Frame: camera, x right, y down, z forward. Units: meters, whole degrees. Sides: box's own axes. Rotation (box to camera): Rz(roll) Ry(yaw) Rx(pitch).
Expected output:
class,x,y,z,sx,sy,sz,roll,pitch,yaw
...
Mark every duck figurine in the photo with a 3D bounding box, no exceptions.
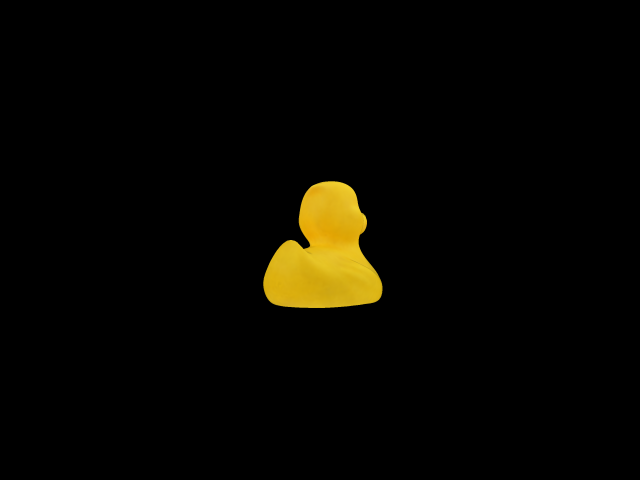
class,x,y,z,sx,sy,sz,roll,pitch,yaw
duck figurine,0.004,0.001,0.400,0.077,0.086,0.105,0,0,32
